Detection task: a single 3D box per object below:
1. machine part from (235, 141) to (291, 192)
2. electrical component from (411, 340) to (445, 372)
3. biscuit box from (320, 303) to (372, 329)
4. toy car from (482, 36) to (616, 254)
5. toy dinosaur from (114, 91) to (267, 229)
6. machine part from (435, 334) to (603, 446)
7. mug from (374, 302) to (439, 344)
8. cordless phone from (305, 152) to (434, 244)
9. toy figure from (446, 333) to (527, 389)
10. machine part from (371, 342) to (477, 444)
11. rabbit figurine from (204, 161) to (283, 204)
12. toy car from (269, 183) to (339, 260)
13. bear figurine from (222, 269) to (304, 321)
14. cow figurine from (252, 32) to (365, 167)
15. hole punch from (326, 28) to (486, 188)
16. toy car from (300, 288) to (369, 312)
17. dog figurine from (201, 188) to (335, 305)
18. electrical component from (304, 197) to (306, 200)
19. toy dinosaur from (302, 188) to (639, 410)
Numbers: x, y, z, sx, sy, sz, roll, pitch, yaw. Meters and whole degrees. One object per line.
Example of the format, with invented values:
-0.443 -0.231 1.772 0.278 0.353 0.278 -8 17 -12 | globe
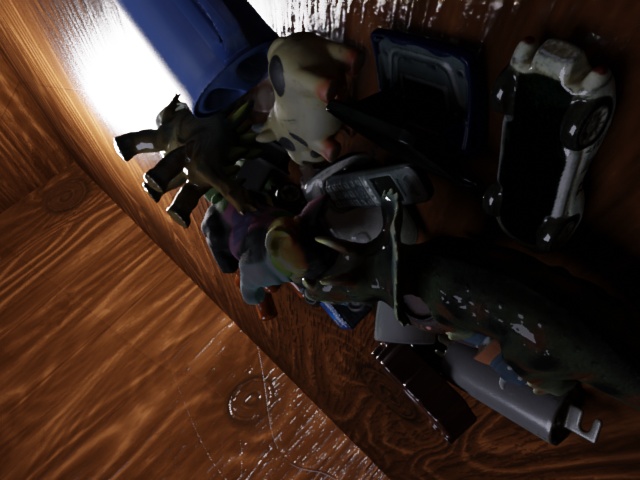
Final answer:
-0.096 -0.094 0.812 0.084 0.139 0.039 35 -175 25 | machine part
0.164 0.188 0.931 0.074 0.048 0.119 52 159 -12 | electrical component
0.009 0.079 1.023 0.202 0.063 0.059 50 161 -6 | biscuit box
0.172 -0.063 0.415 0.074 0.056 0.201 42 160 35 | toy car
-0.185 -0.143 0.789 0.472 0.198 0.104 39 157 48 | toy dinosaur
0.249 0.192 0.712 0.243 0.079 0.079 25 151 47 | machine part
0.130 0.087 0.741 0.081 0.110 0.107 157 115 -79 | mug
0.080 -0.036 0.625 0.184 0.089 0.146 3 132 58 | cordless phone
0.208 0.117 0.681 0.154 0.058 0.064 46 140 14 | toy figure
0.153 0.219 0.807 0.179 0.056 0.179 47 174 7 | machine part
-0.093 -0.052 0.898 0.170 0.121 0.159 39 166 27 | rabbit figurine
-0.002 -0.002 0.766 0.202 0.053 0.089 49 160 14 | toy car
-0.082 0.059 0.887 0.132 0.120 0.196 59 174 2 | bear figurine
-0.020 -0.149 0.609 0.127 0.085 0.194 35 160 17 | cow figurine
0.086 -0.116 0.476 0.142 0.092 0.115 29 -178 36 | hole punch
0.035 0.046 0.850 0.162 0.109 0.102 8 120 49 | toy car
-0.062 -0.012 0.672 0.191 0.108 0.219 54 155 6 | dog figurine
0.004 -0.046 0.852 0.094 0.021 0.063 31 156 36 | electrical component
0.172 0.062 0.476 0.405 0.131 0.192 20 177 34 | toy dinosaur
